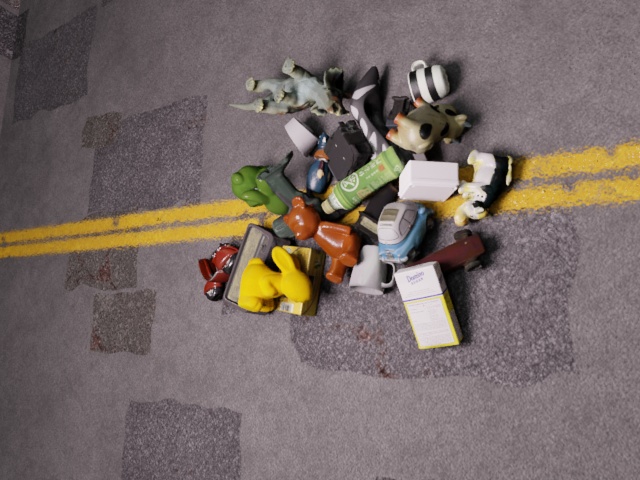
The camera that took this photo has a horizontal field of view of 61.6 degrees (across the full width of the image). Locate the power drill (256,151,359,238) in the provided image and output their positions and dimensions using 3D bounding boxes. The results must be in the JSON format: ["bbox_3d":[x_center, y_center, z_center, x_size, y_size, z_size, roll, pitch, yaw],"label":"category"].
[{"bbox_3d":[-0.044,-0.119,1.349,0.232,0.207,0.086,-29,20,18],"label":"power drill"}]

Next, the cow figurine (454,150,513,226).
[{"bbox_3d":[0.346,-0.102,1.135,0.098,0.068,0.167,17,92,30],"label":"cow figurine"}]

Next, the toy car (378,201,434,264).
[{"bbox_3d":[0.175,-0.031,1.193,0.109,0.102,0.161,6,57,46],"label":"toy car"}]

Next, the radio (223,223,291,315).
[{"bbox_3d":[-0.169,0.081,1.440,0.131,0.073,0.229,23,96,49],"label":"radio"}]

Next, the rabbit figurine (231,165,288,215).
[{"bbox_3d":[-0.147,-0.134,1.451,0.170,0.159,0.121,33,90,20],"label":"rabbit figurine"}]

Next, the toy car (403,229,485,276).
[{"bbox_3d":[0.267,0.050,1.166,0.202,0.053,0.089,-31,58,31],"label":"toy car"}]

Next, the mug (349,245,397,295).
[{"bbox_3d":[0.126,0.067,1.246,0.110,0.080,0.107,-3,70,39],"label":"mug"}]

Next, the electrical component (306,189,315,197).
[{"bbox_3d":[-0.039,-0.090,1.429,0.063,0.021,0.094,-14,73,33],"label":"electrical component"}]

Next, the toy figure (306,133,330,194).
[{"bbox_3d":[0.004,-0.199,1.398,0.064,0.057,0.154,17,92,50],"label":"toy figure"}]

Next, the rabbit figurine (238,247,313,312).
[{"bbox_3d":[-0.095,0.104,1.307,0.173,0.121,0.162,4,73,23],"label":"rabbit figurine"}]

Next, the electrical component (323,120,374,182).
[{"bbox_3d":[0.065,-0.206,1.314,0.115,0.058,0.134,64,149,26],"label":"electrical component"}]

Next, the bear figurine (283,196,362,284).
[{"bbox_3d":[-0.002,-0.006,1.278,0.120,0.196,0.132,-53,13,46],"label":"bear figurine"}]

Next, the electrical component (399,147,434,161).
[{"bbox_3d":[0.221,-0.200,1.225,0.045,0.078,0.102,-24,98,29],"label":"electrical component"}]

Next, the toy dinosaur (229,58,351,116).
[{"bbox_3d":[-0.070,-0.387,1.441,0.405,0.192,0.131,11,93,53],"label":"toy dinosaur"}]

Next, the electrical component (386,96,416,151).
[{"bbox_3d":[0.195,-0.272,1.270,0.048,0.074,0.119,11,91,38],"label":"electrical component"}]

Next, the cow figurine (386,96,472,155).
[{"bbox_3d":[0.245,-0.247,1.170,0.127,0.195,0.085,41,138,9],"label":"cow figurine"}]

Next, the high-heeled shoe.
[{"bbox_3d":[0.149,-0.298,1.302,0.145,0.086,0.248,15,96,37],"label":"high-heeled shoe"}]

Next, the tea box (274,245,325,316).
[{"bbox_3d":[-0.053,0.103,1.371,0.098,0.068,0.169,7,84,36],"label":"tea box"}]

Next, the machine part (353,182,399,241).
[{"bbox_3d":[0.141,-0.072,1.274,0.084,0.039,0.139,28,90,-6],"label":"machine part"}]

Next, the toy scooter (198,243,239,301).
[{"bbox_3d":[-0.295,0.073,1.545,0.184,0.075,0.135,-54,55,20],"label":"toy scooter"}]
